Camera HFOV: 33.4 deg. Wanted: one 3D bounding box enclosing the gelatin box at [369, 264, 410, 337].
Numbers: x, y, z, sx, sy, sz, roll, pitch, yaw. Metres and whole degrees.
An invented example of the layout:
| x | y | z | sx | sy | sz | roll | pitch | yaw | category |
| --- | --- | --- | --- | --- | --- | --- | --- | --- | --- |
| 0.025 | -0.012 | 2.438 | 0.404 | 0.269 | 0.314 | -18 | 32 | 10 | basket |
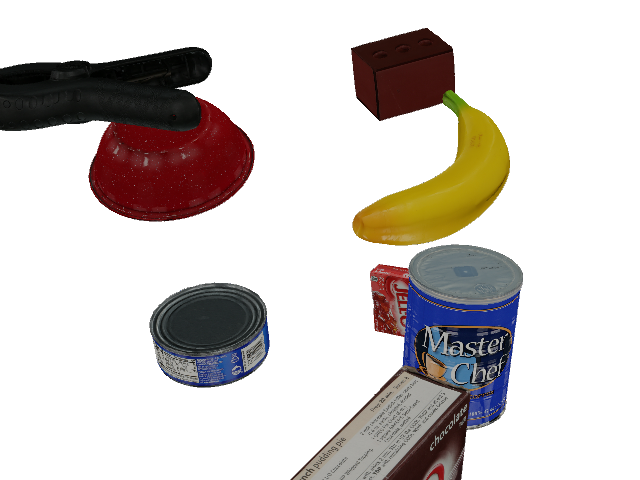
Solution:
| x | y | z | sx | sy | sz | roll | pitch | yaw | category |
| --- | --- | --- | --- | --- | --- | --- | --- | --- | --- |
| 0.103 | 0.077 | 1.336 | 0.073 | 0.089 | 0.030 | 10 | 31 | 28 | gelatin box |

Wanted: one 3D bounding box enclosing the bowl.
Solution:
| x | y | z | sx | sy | sz | roll | pitch | yaw | category |
| --- | --- | --- | --- | --- | --- | --- | --- | --- | --- |
| -0.146 | -0.091 | 1.013 | 0.162 | 0.055 | 0.162 | -3 | 45 | 3 | bowl |

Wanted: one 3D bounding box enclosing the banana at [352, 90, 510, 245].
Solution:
| x | y | z | sx | sy | sz | roll | pitch | yaw | category |
| --- | --- | --- | --- | --- | --- | --- | --- | --- | --- |
| 0.085 | -0.040 | 0.708 | 0.070 | 0.037 | 0.197 | 19 | 35 | 14 | banana |

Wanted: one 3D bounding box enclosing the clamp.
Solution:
| x | y | z | sx | sy | sz | roll | pitch | yaw | category |
| --- | --- | --- | --- | --- | --- | --- | --- | --- | --- |
| -0.149 | -0.099 | 0.688 | 0.171 | 0.039 | 0.120 | 3 | 20 | 7 | clamp |

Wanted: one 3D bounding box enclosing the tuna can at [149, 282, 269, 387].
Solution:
| x | y | z | sx | sy | sz | roll | pitch | yaw | category |
| --- | --- | --- | --- | --- | --- | --- | --- | --- | --- |
| -0.080 | 0.069 | 0.784 | 0.086 | 0.034 | 0.086 | -4 | 33 | 2 | tuna can |

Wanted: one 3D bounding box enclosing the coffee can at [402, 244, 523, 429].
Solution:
| x | y | z | sx | sy | sz | roll | pitch | yaw | category |
| --- | --- | --- | --- | --- | --- | --- | --- | --- | --- |
| 0.128 | 0.088 | 0.989 | 0.103 | 0.140 | 0.103 | 1 | 27 | -1 | coffee can |

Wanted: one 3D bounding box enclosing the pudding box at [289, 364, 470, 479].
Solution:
| x | y | z | sx | sy | sz | roll | pitch | yaw | category |
| --- | --- | --- | --- | --- | --- | --- | --- | --- | --- |
| 0.020 | 0.120 | 0.453 | 0.039 | 0.090 | 0.113 | 20 | 37 | 27 | pudding box |

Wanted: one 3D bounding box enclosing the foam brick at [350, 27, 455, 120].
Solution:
| x | y | z | sx | sy | sz | roll | pitch | yaw | category |
| --- | --- | --- | --- | --- | --- | --- | --- | --- | --- |
| 0.074 | -0.148 | 0.945 | 0.078 | 0.051 | 0.053 | -18 | 36 | -14 | foam brick |
